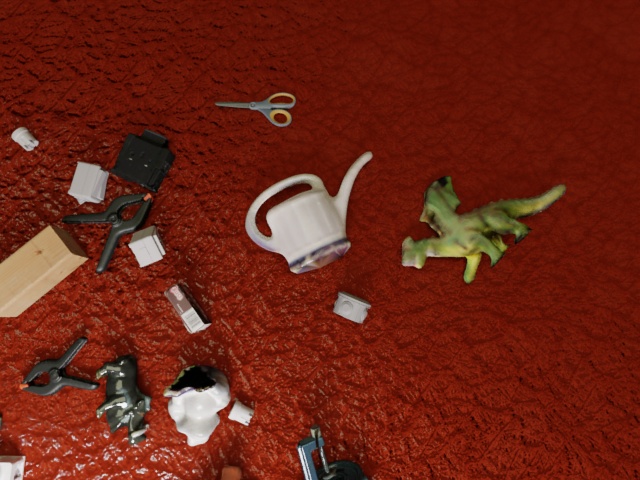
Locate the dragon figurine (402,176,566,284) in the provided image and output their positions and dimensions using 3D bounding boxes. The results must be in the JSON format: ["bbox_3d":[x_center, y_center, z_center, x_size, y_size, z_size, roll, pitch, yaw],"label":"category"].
[{"bbox_3d":[0.356,-0.059,1.215,0.413,0.120,0.245,-43,75,-10],"label":"dragon figurine"}]

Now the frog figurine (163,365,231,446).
[{"bbox_3d":[-0.260,0.361,1.130,0.138,0.124,0.156,-17,117,-12],"label":"frog figurine"}]

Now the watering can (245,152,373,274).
[{"bbox_3d":[0.004,-0.060,1.199,0.348,0.103,0.226,-25,82,-6],"label":"watering can"}]
